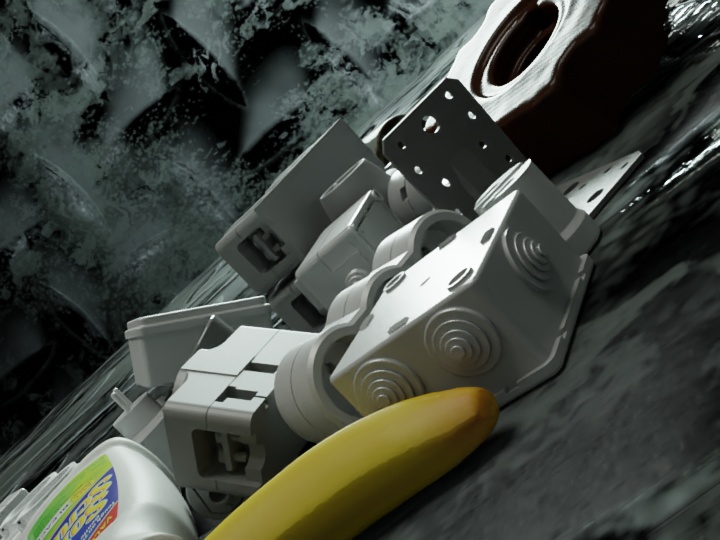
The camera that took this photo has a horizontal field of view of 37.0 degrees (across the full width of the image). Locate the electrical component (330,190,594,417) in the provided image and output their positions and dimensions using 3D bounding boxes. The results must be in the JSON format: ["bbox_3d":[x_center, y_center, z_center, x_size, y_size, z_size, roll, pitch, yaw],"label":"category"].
[{"bbox_3d":[0.042,0.021,0.445,0.100,0.048,0.099,-37,10,33],"label":"electrical component"}]

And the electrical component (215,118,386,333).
[{"bbox_3d":[-0.027,-0.031,0.831,0.060,0.105,0.186,-38,9,31],"label":"electrical component"}]

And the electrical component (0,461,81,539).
[{"bbox_3d":[-0.243,0.216,0.766,0.186,0.060,0.105,-49,10,-33],"label":"electrical component"}]

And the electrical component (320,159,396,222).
[{"bbox_3d":[0.022,-0.048,0.785,0.043,0.077,0.079,-33,13,50],"label":"electrical component"}]

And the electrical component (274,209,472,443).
[{"bbox_3d":[0.006,0.032,0.549,0.138,0.052,0.074,-49,10,-32],"label":"electrical component"}]

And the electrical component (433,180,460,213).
[{"bbox_3d":[0.074,-0.044,0.639,0.043,0.043,0.062,-49,11,-33],"label":"electrical component"}]

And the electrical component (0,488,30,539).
[{"bbox_3d":[-0.259,0.204,0.881,0.076,0.065,0.047,-49,10,-35],"label":"electrical component"}]

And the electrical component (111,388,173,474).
[{"bbox_3d":[-0.167,0.121,0.839,0.052,0.073,0.138,-44,8,-3],"label":"electrical component"}]

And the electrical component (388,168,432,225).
[{"bbox_3d":[0.055,-0.055,0.747,0.047,0.055,0.055,-27,17,50],"label":"electrical component"}]

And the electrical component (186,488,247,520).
[{"bbox_3d":[-0.074,0.107,0.590,0.044,0.044,0.065,-41,13,13],"label":"electrical component"}]

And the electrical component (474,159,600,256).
[{"bbox_3d":[0.080,-0.022,0.492,0.040,0.046,0.040,-42,8,8],"label":"electrical component"}]

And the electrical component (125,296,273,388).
[{"bbox_3d":[-0.132,0.060,0.883,0.109,0.056,0.109,-10,-2,-17],"label":"electrical component"}]

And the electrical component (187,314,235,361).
[{"bbox_3d":[-0.086,0.065,0.762,0.044,0.065,0.044,-61,7,13],"label":"electrical component"}]

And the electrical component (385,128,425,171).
[{"bbox_3d":[0.072,-0.086,0.815,0.050,0.055,0.089,-49,10,-36],"label":"electrical component"}]

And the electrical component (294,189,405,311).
[{"bbox_3d":[0.000,0.000,0.701,0.061,0.061,0.096,-40,9,22],"label":"electrical component"}]

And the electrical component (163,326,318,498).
[{"bbox_3d":[-0.059,0.070,0.554,0.056,0.050,0.089,4,26,21],"label":"electrical component"}]
